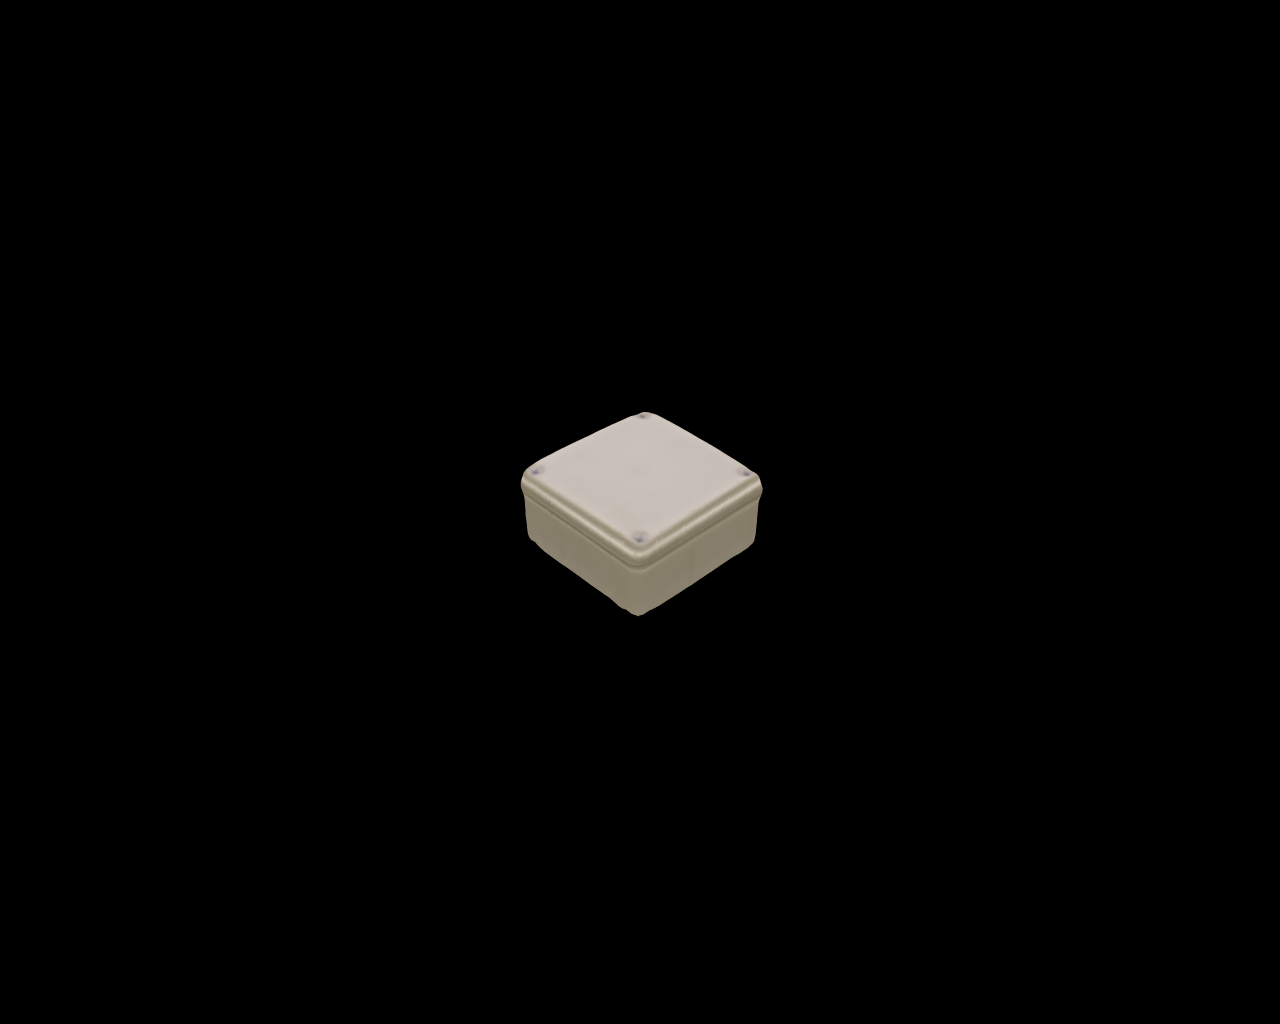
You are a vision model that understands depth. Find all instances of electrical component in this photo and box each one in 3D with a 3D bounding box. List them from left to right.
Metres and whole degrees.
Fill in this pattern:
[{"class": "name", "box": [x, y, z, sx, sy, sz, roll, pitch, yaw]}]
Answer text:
[{"class": "electrical component", "box": [0.001, -0.003, 0.650, 0.109, 0.056, 0.109, -29, 46, -33]}]
